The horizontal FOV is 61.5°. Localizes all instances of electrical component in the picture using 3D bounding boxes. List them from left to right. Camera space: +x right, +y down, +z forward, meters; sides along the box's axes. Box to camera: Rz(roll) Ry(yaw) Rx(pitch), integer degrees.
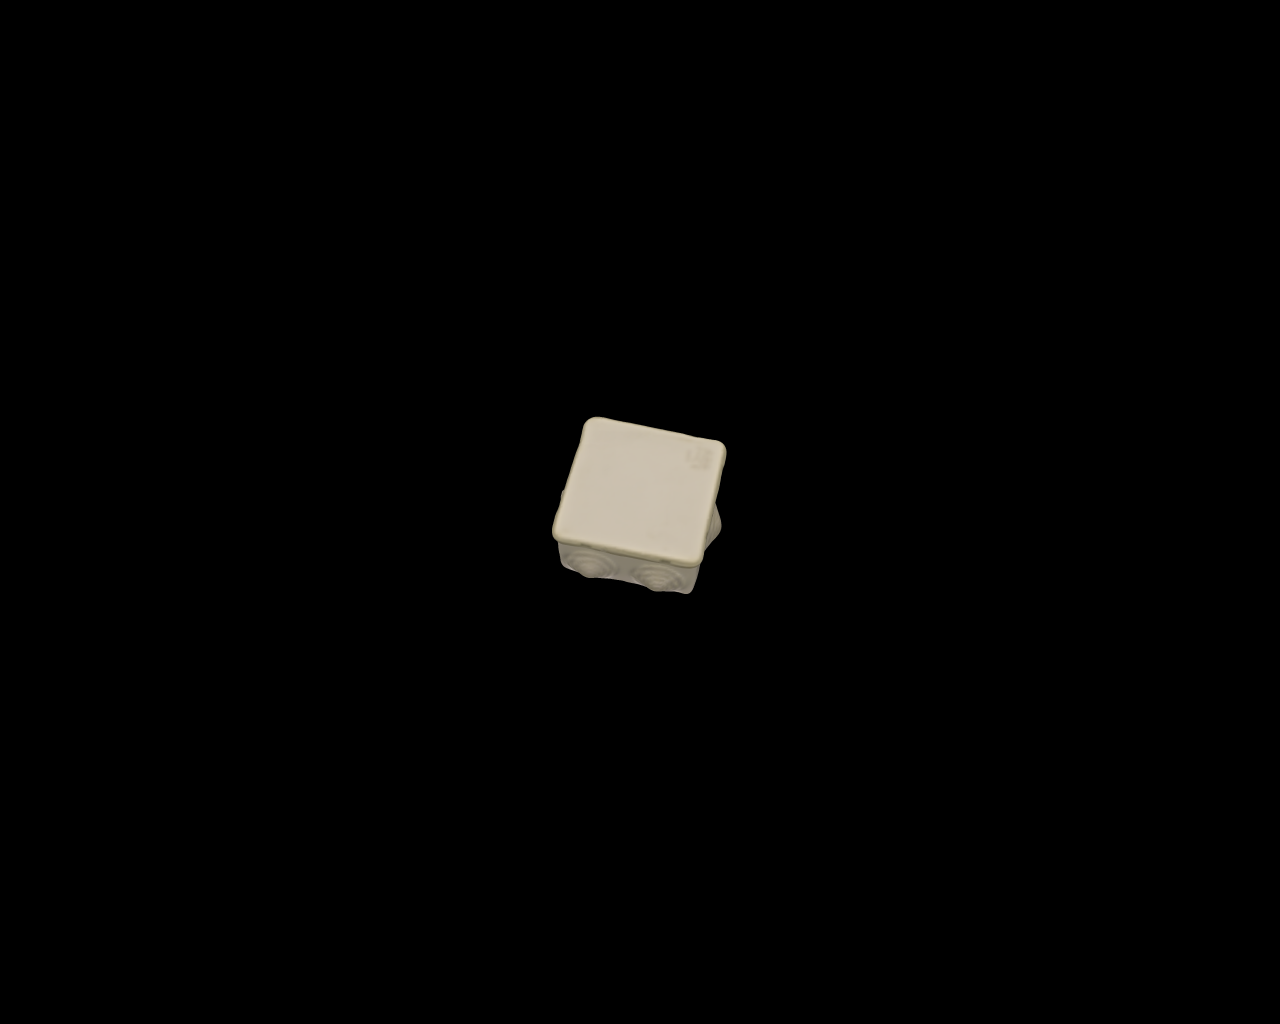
[{"bbox_3d":[0.001,-0.003,0.650,0.100,0.100,0.048,11,-30,7],"label":"electrical component"}]
